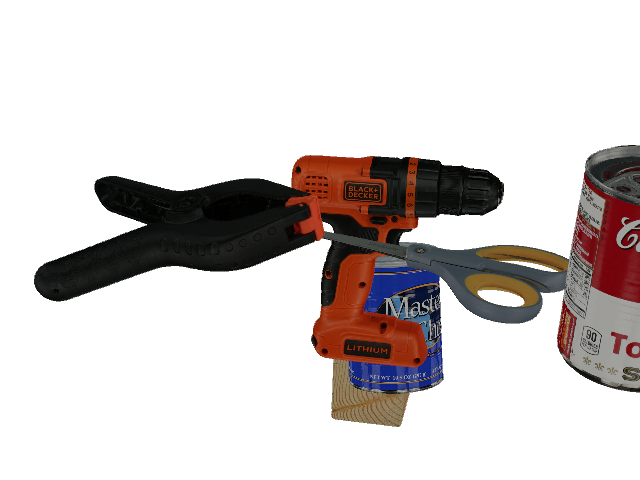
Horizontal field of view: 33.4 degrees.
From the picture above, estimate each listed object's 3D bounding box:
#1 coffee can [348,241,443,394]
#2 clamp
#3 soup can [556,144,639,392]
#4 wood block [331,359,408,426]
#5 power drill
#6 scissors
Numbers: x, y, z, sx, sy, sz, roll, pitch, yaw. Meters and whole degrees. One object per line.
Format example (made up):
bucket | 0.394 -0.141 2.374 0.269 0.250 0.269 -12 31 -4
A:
coffee can | 0.077 0.079 1.131 0.103 0.140 0.103 -3 10 0
clamp | -0.087 -0.003 0.646 0.172 0.039 0.120 -1 40 23
soup can | 0.155 0.013 0.517 0.068 0.102 0.068 2 27 -1
wood block | 0.077 0.156 1.405 0.091 0.090 0.206 5 18 9
power drill | 0.064 0.016 0.950 0.184 0.188 0.057 5 17 10
scissors | 0.075 0.022 0.750 0.202 0.016 0.096 5 29 12
